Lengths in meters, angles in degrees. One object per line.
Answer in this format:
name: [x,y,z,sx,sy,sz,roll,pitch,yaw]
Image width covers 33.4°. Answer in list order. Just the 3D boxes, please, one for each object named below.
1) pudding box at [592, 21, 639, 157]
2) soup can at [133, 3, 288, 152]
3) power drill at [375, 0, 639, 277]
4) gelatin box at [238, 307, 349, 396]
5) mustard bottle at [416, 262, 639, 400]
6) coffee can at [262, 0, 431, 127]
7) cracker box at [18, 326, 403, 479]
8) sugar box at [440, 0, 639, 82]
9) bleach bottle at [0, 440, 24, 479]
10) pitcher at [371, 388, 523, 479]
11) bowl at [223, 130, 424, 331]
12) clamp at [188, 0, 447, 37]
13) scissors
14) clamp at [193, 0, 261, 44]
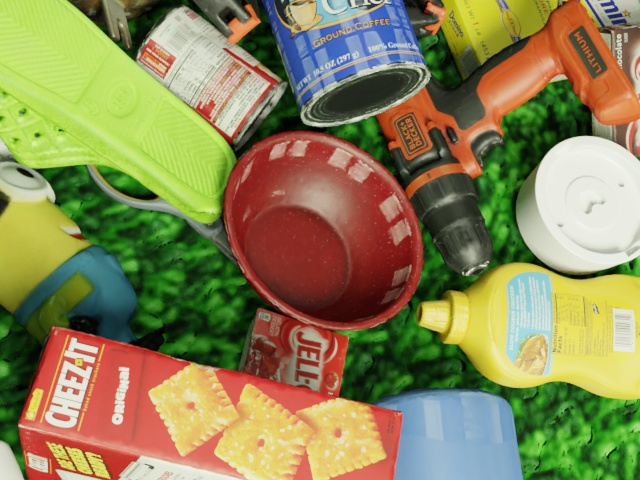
pudding box: [0.277,-0.130,0.908,0.090,0.039,0.113,-12,106,-19]
soup can: [-0.085,-0.125,0.819,0.102,0.069,0.068,37,67,0]
power drill: [0.145,-0.085,0.822,0.188,0.057,0.184,-27,68,12]
gelatin box: [-0.022,0.099,0.769,0.073,0.030,0.089,19,52,-7]
mustard bottle: [0.167,0.067,0.826,0.191,0.058,0.096,7,76,-13]
coffee can: [0.012,-0.170,0.805,0.102,0.103,0.140,-15,78,-19]
cracker box: [-0.073,0.132,0.675,0.213,0.164,0.072,16,63,-5]
sugar box: [0.197,-0.185,0.927,0.176,0.048,0.093,-16,77,-18]
bleach bottle: [-0.233,0.226,0.664,0.102,0.068,0.251,-2,69,-12]
pitcher: [0.097,0.229,0.720,0.145,0.149,0.243,-12,66,24]
bowl: [-0.005,0.001,0.794,0.162,0.055,0.162,12,60,-22]
clamp: [0.002,-0.218,0.890,0.210,0.036,0.164,30,68,1]
scissors: [-0.082,-0.031,0.816,0.201,0.016,0.096,30,67,-4]
clamp: [-0.092,-0.228,0.824,0.171,0.039,0.120,59,31,5]
